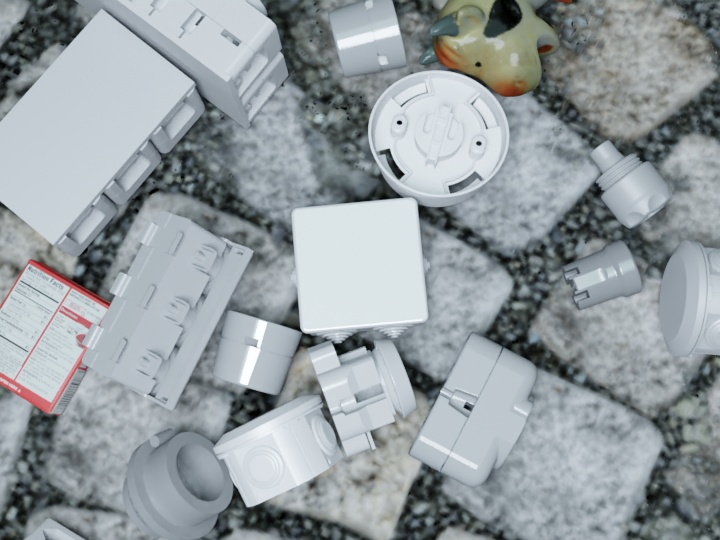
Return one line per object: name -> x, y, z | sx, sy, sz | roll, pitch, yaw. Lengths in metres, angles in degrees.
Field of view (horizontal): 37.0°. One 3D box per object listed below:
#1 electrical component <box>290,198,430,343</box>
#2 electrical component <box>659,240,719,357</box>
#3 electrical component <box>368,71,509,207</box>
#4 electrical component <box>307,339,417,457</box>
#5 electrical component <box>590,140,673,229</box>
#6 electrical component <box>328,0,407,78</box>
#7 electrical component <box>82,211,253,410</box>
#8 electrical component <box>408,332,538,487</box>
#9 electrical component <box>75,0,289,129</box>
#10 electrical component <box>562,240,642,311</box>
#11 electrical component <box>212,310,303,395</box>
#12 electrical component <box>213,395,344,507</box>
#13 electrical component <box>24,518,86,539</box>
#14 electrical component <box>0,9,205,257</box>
electrical component -> 0.000, 0.000, 0.764 | 0.100, 0.048, 0.099 | -5, 80, 0
electrical component -> 0.240, 0.021, 0.739 | 0.051, 0.080, 0.080 | 5, 81, -1
electrical component -> 0.056, -0.093, 0.770 | 0.099, 0.064, 0.099 | 0, 80, 1
electrical component -> 0.004, 0.082, 0.744 | 0.057, 0.058, 0.078 | -20, 99, -5
electrical component -> 0.191, -0.064, 0.773 | 0.043, 0.043, 0.062 | -35, 80, -5
electrical component -> 0.005, -0.171, 0.791 | 0.047, 0.055, 0.055 | -14, 80, 2
electrical component -> -0.136, 0.026, 0.749 | 0.079, 0.063, 0.121 | 18, 78, 45
electrical component -> 0.081, 0.099, 0.743 | 0.059, 0.053, 0.095 | 27, 82, 6
electrical component -> -0.141, -0.193, 0.771 | 0.186, 0.105, 0.060 | 37, 83, 7
electrical component -> 0.172, 0.005, 0.765 | 0.046, 0.040, 0.040 | -21, 81, 4
electrical component -> -0.073, 0.058, 0.753 | 0.055, 0.055, 0.047 | 17, 85, 4
electrical component -> -0.055, 0.121, 0.730 | 0.080, 0.080, 0.051 | -26, 86, -3
electrical component -> -0.220, 0.222, 0.727 | 0.047, 0.065, 0.076 | 30, 111, 6
electrical component -> -0.196, -0.096, 0.778 | 0.089, 0.061, 0.150 | 39, 83, 7
